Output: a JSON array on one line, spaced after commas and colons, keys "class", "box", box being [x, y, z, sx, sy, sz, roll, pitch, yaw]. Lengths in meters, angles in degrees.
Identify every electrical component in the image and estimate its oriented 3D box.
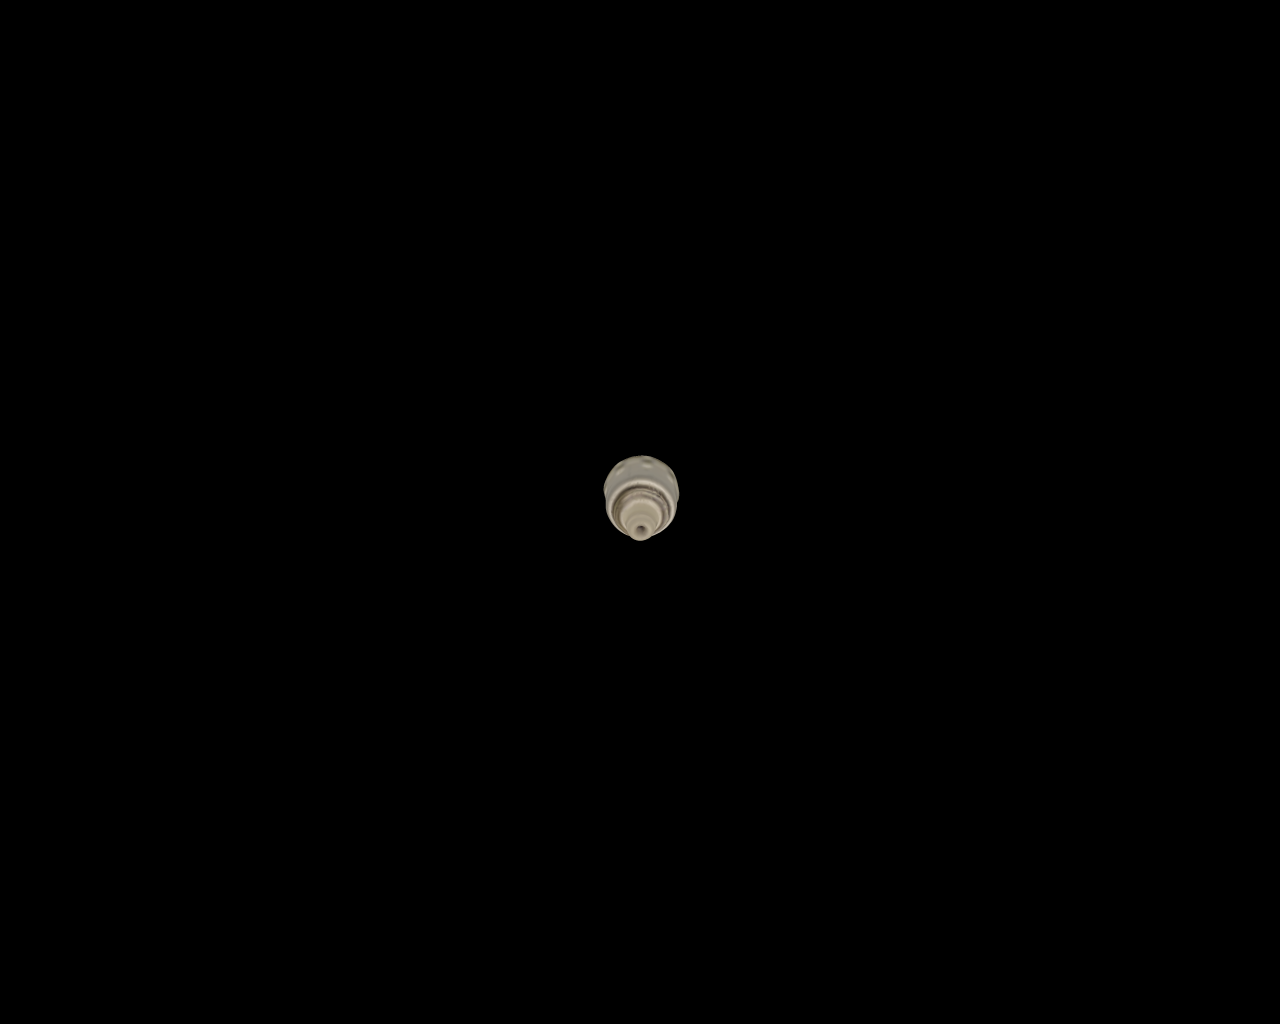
[{"class": "electrical component", "box": [0.001, -0.003, 0.650, 0.048, 0.048, 0.062, 0, 28, 0]}]
